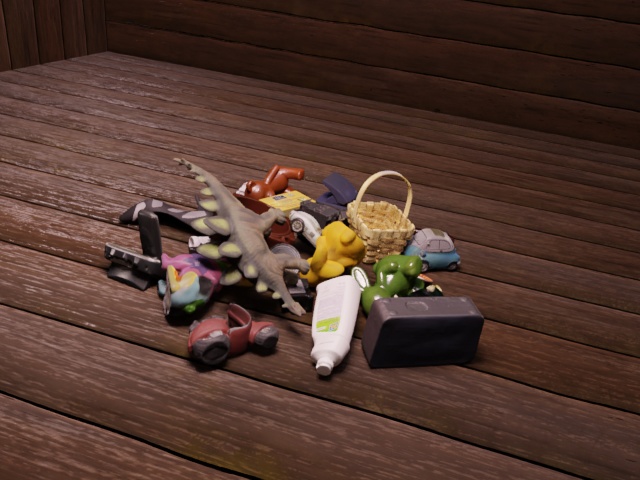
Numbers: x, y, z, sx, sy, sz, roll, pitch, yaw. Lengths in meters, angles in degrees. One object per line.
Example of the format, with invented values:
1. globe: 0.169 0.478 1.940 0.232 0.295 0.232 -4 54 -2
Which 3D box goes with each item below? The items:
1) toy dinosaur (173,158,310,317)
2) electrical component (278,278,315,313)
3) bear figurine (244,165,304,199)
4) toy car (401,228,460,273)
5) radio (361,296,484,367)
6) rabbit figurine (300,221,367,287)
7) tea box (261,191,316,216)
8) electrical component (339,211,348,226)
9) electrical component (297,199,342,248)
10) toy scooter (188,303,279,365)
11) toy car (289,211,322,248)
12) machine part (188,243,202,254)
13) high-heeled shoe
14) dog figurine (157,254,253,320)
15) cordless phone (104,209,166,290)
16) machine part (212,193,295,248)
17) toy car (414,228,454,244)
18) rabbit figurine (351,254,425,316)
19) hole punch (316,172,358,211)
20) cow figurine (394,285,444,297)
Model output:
1. toy dinosaur: -0.171 -0.016 1.176 0.198 0.105 0.472 -9 53 -42
2. electrical component: -0.061 0.116 1.235 0.075 0.047 0.119 1 30 -14
3. bear figurine: -0.145 -0.154 1.648 0.132 0.120 0.196 19 31 13
4. toy car: 0.301 0.022 1.445 0.162 0.102 0.109 1 29 -8
5. radio: 0.207 0.183 1.084 0.230 0.131 0.073 0 30 -14
6. rabbit figurine: 0.024 0.049 1.273 0.122 0.173 0.162 48 2 -5
7. tea box: -0.106 -0.085 1.579 0.169 0.068 0.098 -21 39 -41
8. electrical component: 0.079 -0.054 1.567 0.102 0.078 0.045 -1 55 -26
9. electrical component: 0.001 -0.037 1.466 0.134 0.114 0.058 26 34 33
10. toy scooter: -0.183 0.176 1.061 0.184 0.075 0.135 -6 31 -31
11. toy car: -0.003 -0.004 1.389 0.202 0.056 0.073 46 15 6
12. machine part: -0.254 0.048 1.296 0.139 0.084 0.039 -1 -1 -41
13. high-heeled shoe: -0.407 -0.042 1.453 0.249 0.086 0.145 -17 64 -8
14. dog figurine: -0.238 0.088 1.183 0.219 0.108 0.192 -4 29 -26
15. cordless phone: -0.416 0.007 1.204 0.147 0.184 0.089 18 34 18
16. machine part: -0.172 -0.033 1.381 0.201 0.087 0.201 22 22 -21
17. toy car: 0.287 -0.013 1.558 0.202 0.053 0.089 12 13 11
18. rabbit figurine: 0.144 0.108 1.235 0.159 0.121 0.170 19 45 25
19. hole punch: 0.061 -0.155 1.736 0.116 0.092 0.142 20 26 15
20. cow figurine: 0.207 0.148 1.168 0.167 0.098 0.068 -4 29 -45
